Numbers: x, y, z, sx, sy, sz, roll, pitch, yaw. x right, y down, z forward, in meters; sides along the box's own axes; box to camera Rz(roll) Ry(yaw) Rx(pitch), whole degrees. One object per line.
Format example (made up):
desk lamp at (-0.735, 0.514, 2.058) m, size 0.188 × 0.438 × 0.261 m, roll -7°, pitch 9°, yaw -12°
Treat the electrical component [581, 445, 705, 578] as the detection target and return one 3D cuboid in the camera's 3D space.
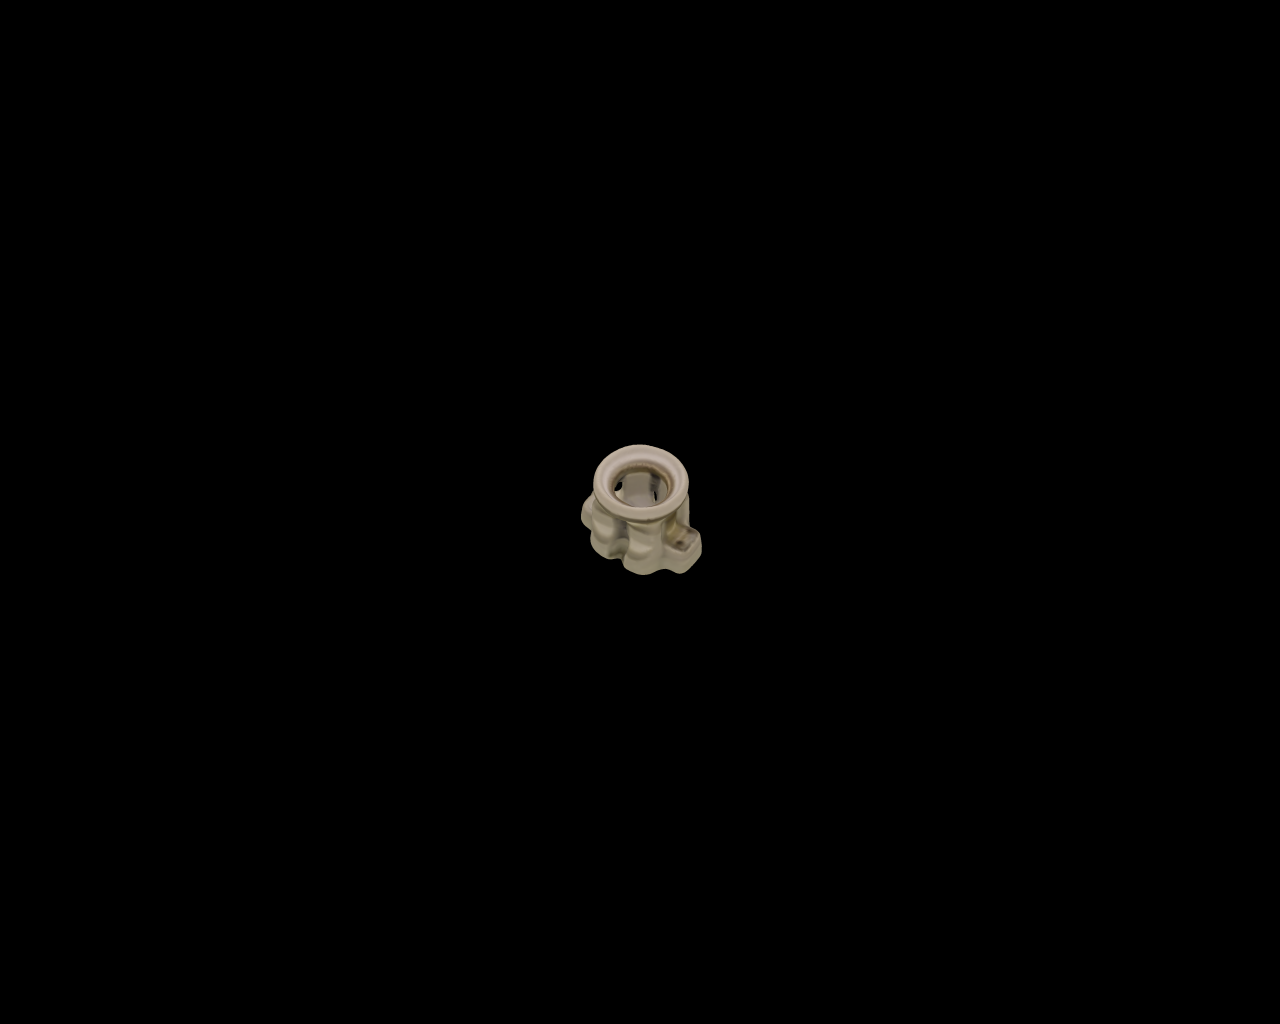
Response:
electrical component at (0.001, -0.003, 0.650) m, size 0.078 × 0.056 × 0.058 m, roll 27°, pitch 53°, yaw 22°
